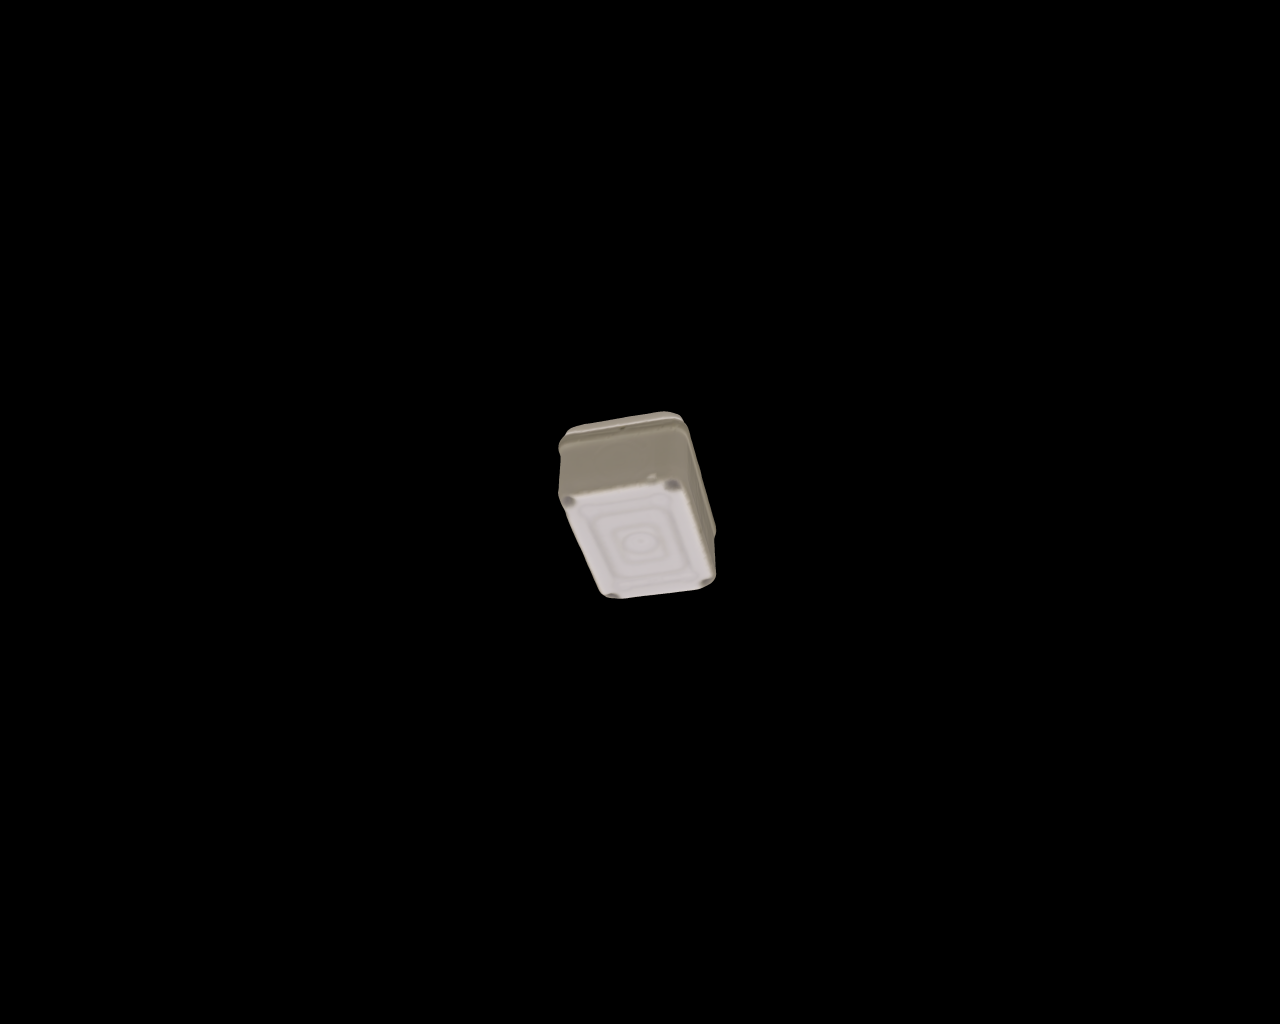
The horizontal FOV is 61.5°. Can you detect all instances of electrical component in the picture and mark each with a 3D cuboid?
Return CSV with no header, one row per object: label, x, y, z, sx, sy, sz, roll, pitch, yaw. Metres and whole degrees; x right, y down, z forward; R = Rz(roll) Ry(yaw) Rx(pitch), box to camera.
electrical component,0.001,-0.003,0.650,0.078,0.057,0.113,-8,-39,10
